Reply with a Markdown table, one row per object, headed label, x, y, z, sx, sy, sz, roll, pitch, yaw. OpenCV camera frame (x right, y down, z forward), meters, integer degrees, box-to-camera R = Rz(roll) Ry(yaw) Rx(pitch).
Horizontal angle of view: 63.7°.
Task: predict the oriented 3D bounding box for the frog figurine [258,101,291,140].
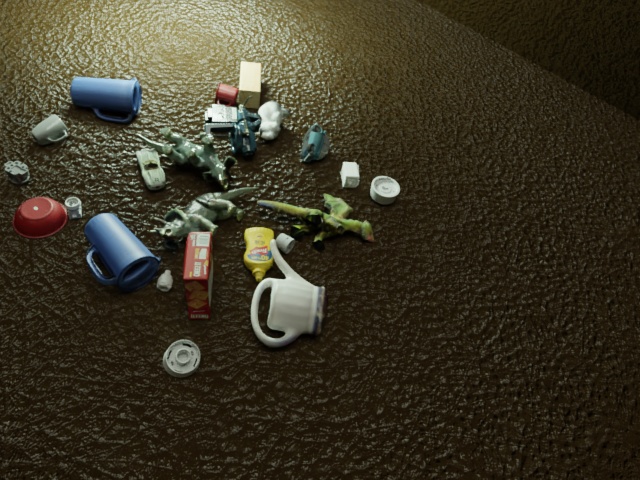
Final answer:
| label | x | y | z | sx | sy | sz | roll | pitch | yaw |
| --- | --- | --- | --- | --- | --- | --- | --- | --- | --- |
| frog figurine | -0.206 | -0.474 | 2.065 | 0.137 | 0.120 | 0.162 | 6 | 50 | 37 |

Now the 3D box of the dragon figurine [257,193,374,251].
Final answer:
| label | x | y | z | sx | sy | sz | roll | pitch | yaw |
| --- | --- | --- | --- | --- | --- | --- | --- | --- | --- |
| dragon figurine | 0.006 | -0.091 | 1.818 | 0.412 | 0.119 | 0.247 | 29 | 34 | 10 |

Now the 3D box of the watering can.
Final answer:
| label | x | y | z | sx | sy | sz | roll | pitch | yaw |
| --- | --- | --- | --- | --- | --- | --- | --- | --- | --- |
| watering can | -0.084 | 0.159 | 1.552 | 0.224 | 0.102 | 0.356 | 10 | 57 | -4 |
